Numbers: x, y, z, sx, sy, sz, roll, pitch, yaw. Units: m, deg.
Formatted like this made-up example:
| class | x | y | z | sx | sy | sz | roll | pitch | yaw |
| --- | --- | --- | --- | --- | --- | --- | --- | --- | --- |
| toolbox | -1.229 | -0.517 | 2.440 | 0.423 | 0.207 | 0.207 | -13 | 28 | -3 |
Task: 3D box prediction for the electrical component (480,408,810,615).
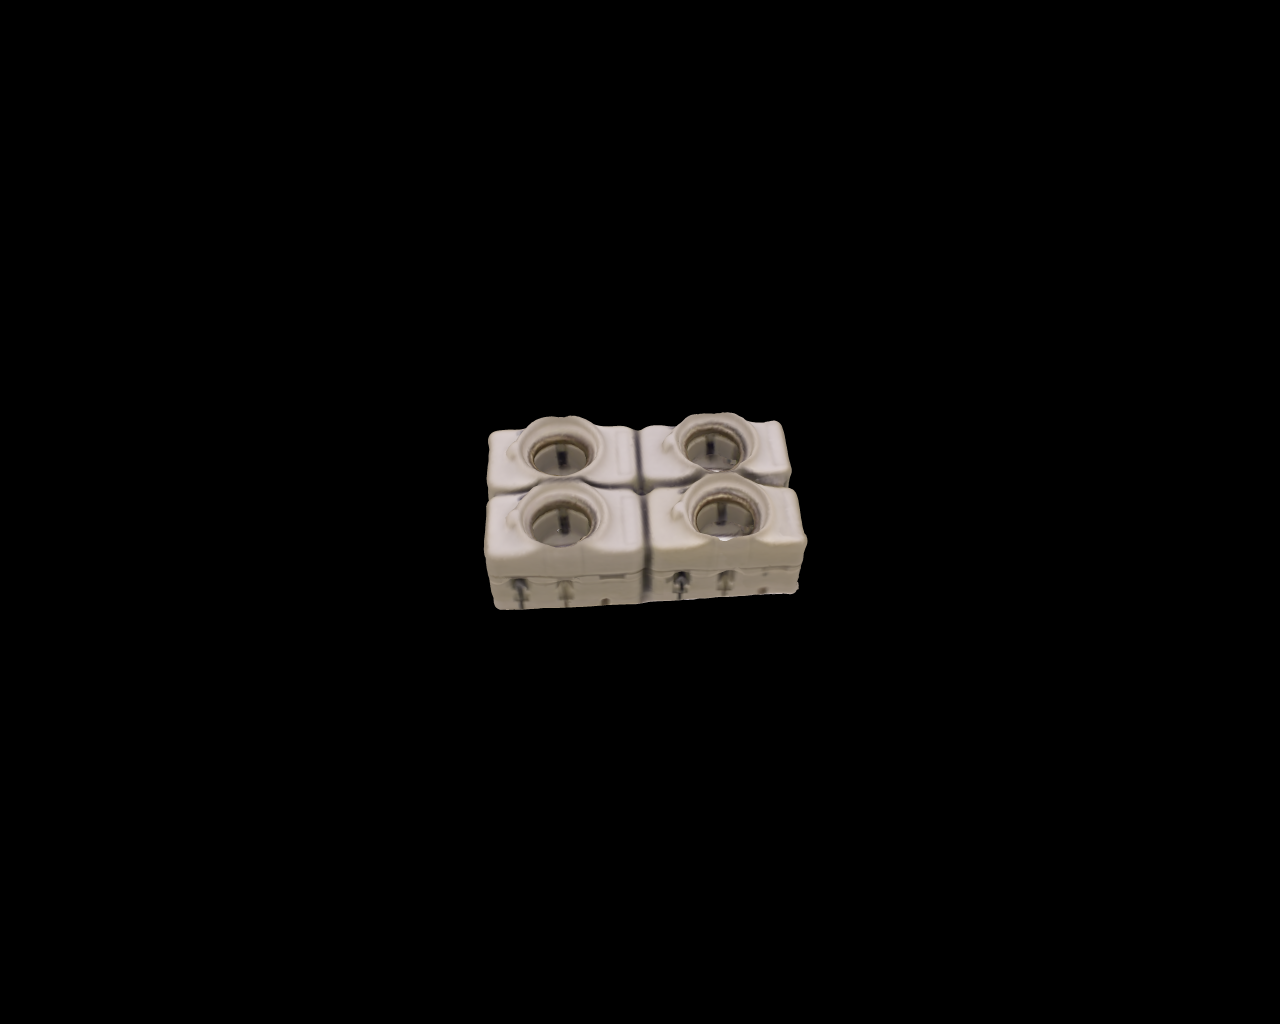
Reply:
| class | x | y | z | sx | sy | sz | roll | pitch | yaw |
| --- | --- | --- | --- | --- | --- | --- | --- | --- | --- |
| electrical component | 0.001 | -0.003 | 0.650 | 0.186 | 0.105 | 0.060 | -2 | -40 | -2 |
